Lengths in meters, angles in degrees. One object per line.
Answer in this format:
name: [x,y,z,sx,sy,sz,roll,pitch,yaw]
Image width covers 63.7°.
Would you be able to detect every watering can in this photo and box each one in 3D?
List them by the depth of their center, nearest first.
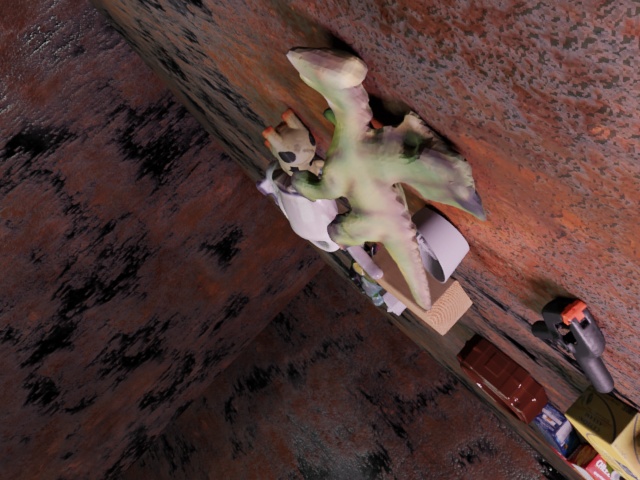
watering can: [0.003,-0.057,1.133,0.351,0.105,0.219,31,149,45]

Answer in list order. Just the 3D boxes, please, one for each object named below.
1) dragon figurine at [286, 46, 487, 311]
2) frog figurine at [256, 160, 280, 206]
dragon figurine: [0.090,-0.051,0.602,0.406,0.123,0.243,51,164,-17]
frog figurine: [-0.062,-0.153,1.311,0.158,0.125,0.136,-16,117,42]
